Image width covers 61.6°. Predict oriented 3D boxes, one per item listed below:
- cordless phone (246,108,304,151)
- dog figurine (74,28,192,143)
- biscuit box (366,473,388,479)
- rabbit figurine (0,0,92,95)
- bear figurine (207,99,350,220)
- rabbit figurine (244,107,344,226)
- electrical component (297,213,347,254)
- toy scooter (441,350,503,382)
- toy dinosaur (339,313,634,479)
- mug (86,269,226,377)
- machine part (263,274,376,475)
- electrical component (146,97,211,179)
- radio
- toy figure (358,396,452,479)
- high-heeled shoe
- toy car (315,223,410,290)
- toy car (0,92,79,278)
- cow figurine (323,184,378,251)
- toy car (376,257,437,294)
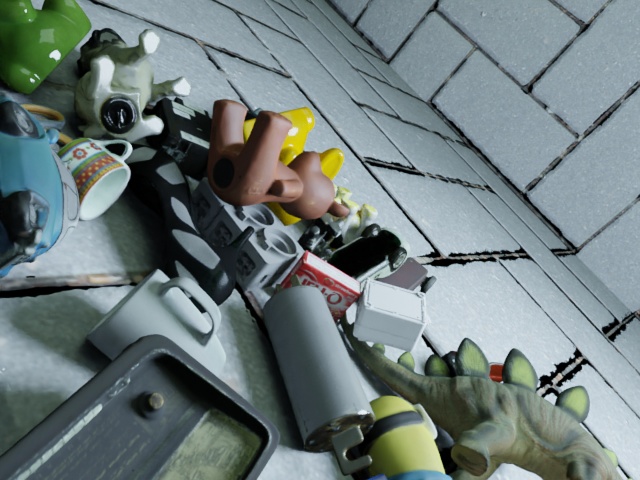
[{"bbox_3d":[-0.082,-0.176,0.967,0.146,0.088,0.184,36,22,-10],"label":"cordless phone"},{"bbox_3d":[-0.298,-0.209,0.739,0.191,0.121,0.172,18,52,39],"label":"dog figurine"},{"bbox_3d":[-0.008,0.247,0.427,0.202,0.059,0.063,9,40,-48],"label":"biscuit box"},{"bbox_3d":[-0.392,-0.254,0.627,0.170,0.121,0.159,44,44,-29],"label":"rabbit figurine"},{"bbox_3d":[-0.043,-0.091,0.687,0.120,0.131,0.196,25,16,40],"label":"bear figurine"},{"bbox_3d":[-0.051,-0.110,0.832,0.162,0.122,0.173,-14,98,-22],"label":"rabbit figurine"},{"bbox_3d":[-0.002,-0.001,0.789,0.045,0.102,0.078,34,49,0],"label":"electrical component"},{"bbox_3d":[0.263,0.236,0.795,0.135,0.075,0.184,1,43,-46],"label":"toy scooter"},{"bbox_3d":[0.213,0.225,0.664,0.472,0.105,0.198,26,39,9],"label":"toy dinosaur"},{"bbox_3d":[-0.129,0.084,0.476,0.107,0.109,0.081,49,20,-14],"label":"mug"},{"bbox_3d":[-0.006,0.135,0.586,0.079,0.079,0.243,18,35,-39],"label":"machine part"},{"bbox_3d":[-0.195,-0.152,0.798,0.115,0.058,0.134,23,31,-38],"label":"electrical component"},{"bbox_3d":[-0.136,0.168,0.330,0.131,0.073,0.229,42,33,1],"label":"radio"},{"bbox_3d":[0.089,0.242,0.546,0.089,0.082,0.180,31,30,-28],"label":"toy figure"},{"bbox_3d":[-0.190,-0.015,0.611,0.249,0.086,0.145,30,53,14],"label":"high-heeled shoe"},{"bbox_3d":[0.055,0.036,0.796,0.202,0.056,0.074,-28,60,-36],"label":"toy car"},{"bbox_3d":[-0.268,-0.042,0.481,0.162,0.109,0.103,63,14,20],"label":"toy car"},{"bbox_3d":[0.015,-0.046,0.899,0.068,0.098,0.168,12,19,-37],"label":"cow figurine"},{"bbox_3d":[0.127,0.075,0.889,0.089,0.053,0.202,37,28,15],"label":"toy car"}]
